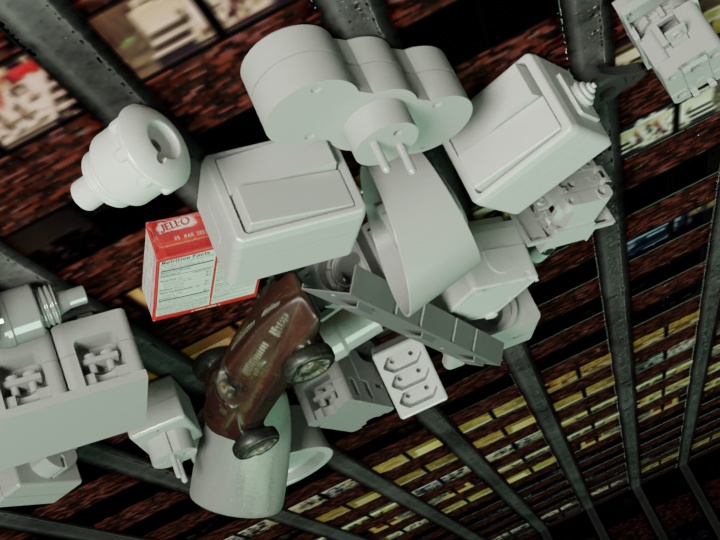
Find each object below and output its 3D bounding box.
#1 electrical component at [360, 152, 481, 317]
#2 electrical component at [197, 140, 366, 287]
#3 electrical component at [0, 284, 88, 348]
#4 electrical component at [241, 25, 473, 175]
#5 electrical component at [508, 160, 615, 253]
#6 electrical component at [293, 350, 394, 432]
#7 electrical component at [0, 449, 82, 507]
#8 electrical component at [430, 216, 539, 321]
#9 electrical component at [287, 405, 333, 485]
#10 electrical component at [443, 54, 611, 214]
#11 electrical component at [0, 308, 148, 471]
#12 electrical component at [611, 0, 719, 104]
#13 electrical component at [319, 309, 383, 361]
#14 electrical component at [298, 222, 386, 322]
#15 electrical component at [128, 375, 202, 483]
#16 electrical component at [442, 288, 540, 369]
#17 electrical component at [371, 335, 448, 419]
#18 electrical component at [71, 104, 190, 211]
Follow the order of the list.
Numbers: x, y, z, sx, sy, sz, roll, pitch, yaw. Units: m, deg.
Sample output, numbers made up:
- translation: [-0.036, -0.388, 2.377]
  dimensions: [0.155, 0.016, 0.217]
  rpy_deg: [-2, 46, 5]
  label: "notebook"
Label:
- translation: [0.032, -0.028, 0.683]
  dimensions: [0.064, 0.099, 0.099]
  rpy_deg: [-30, 157, -2]
  label: "electrical component"
- translation: [-0.040, -0.041, 0.629]
  dimensions: [0.096, 0.061, 0.061]
  rpy_deg: [-16, 156, -20]
  label: "electrical component"
- translation: [-0.196, 0.024, 0.652]
  dimensions: [0.061, 0.035, 0.035]
  rpy_deg: [-19, 157, -18]
  label: "electrical component"
- translation: [0.007, -0.081, 0.574]
  dimensions: [0.138, 0.073, 0.052]
  rpy_deg: [-1, 148, -43]
  label: "electrical component"
- translation: [0.159, -0.051, 0.827]
  dimensions: [0.081, 0.042, 0.063]
  rpy_deg: [-15, 154, -23]
  label: "electrical component"
- translation: [-0.017, 0.108, 0.979]
  dimensions: [0.050, 0.055, 0.089]
  rpy_deg: [-32, 156, 18]
  label: "electrical component"
- translation: [-0.250, 0.148, 0.850]
  dimensions: [0.077, 0.047, 0.066]
  rpy_deg: [-36, 156, 24]
  label: "electrical component"
- translation: [0.086, 0.004, 0.858]
  dimensions: [0.062, 0.061, 0.096]
  rpy_deg: [-10, 160, -26]
  label: "electrical component"
- translation: [-0.087, 0.168, 1.033]
  dimensions: [0.108, 0.060, 0.108]
  rpy_deg: [-21, 157, -9]
  label: "electrical component"
- translation: [0.104, -0.088, 0.670]
  dimensions: [0.096, 0.061, 0.061]
  rpy_deg: [-38, 153, 29]
  label: "electrical component"
- translation: [-0.223, 0.083, 0.715]
  dimensions: [0.150, 0.061, 0.089]
  rpy_deg: [-16, 155, -20]
  label: "electrical component"
- translation: [0.188, -0.138, 0.642]
  dimensions: [0.042, 0.063, 0.081]
  rpy_deg: [-31, 157, 17]
  label: "electrical component"
- translation: [-0.009, 0.046, 0.876]
  dimensions: [0.046, 0.040, 0.040]
  rpy_deg: [-29, 157, -4]
  label: "electrical component"
- translation: [0.000, 0.000, 0.783]
  dimensions: [0.081, 0.042, 0.064]
  rpy_deg: [-35, 158, 25]
  label: "electrical component"
- translation: [-0.157, 0.136, 0.876]
  dimensions: [0.047, 0.076, 0.065]
  rpy_deg: [-23, 157, -4]
  label: "electrical component"
- translation: [0.112, 0.045, 0.977]
  dimensions: [0.089, 0.050, 0.055]
  rpy_deg: [-20, 157, -10]
  label: "electrical component"
- translation: [0.045, 0.093, 1.006]
  dimensions: [0.047, 0.065, 0.076]
  rpy_deg: [-25, -174, 1]
  label: "electrical component"
- translation: [-0.122, -0.052, 0.551]
  dimensions: [0.062, 0.048, 0.048]
  rpy_deg: [-29, 158, 28]
  label: "electrical component"
